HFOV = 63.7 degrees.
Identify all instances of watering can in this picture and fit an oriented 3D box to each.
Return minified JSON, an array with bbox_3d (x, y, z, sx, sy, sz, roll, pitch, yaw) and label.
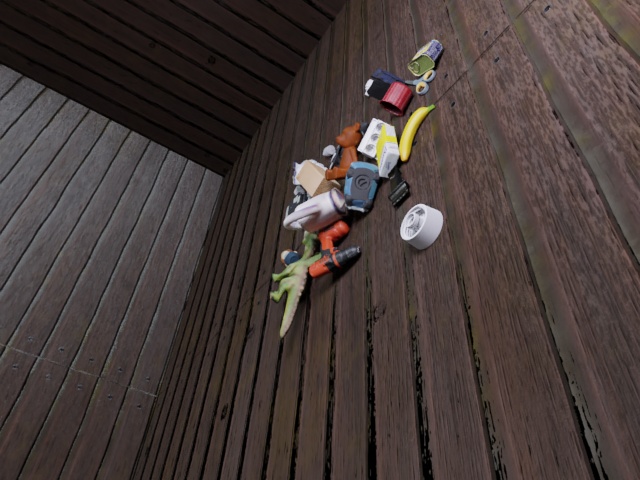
[{"bbox_3d":[0.005,-0.088,1.749,0.223,0.105,0.347,-25,-8,16],"label":"watering can"}]

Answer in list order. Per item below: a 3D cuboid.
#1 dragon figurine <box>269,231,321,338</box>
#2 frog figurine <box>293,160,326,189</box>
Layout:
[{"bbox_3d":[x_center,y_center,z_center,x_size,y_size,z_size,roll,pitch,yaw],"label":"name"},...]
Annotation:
[{"bbox_3d":[-0.047,0.119,1.727,0.121,0.239,0.420,34,28,-26],"label":"dragon figurine"},{"bbox_3d":[-0.028,-0.283,2.191,0.159,0.141,0.120,-6,-39,23],"label":"frog figurine"}]
